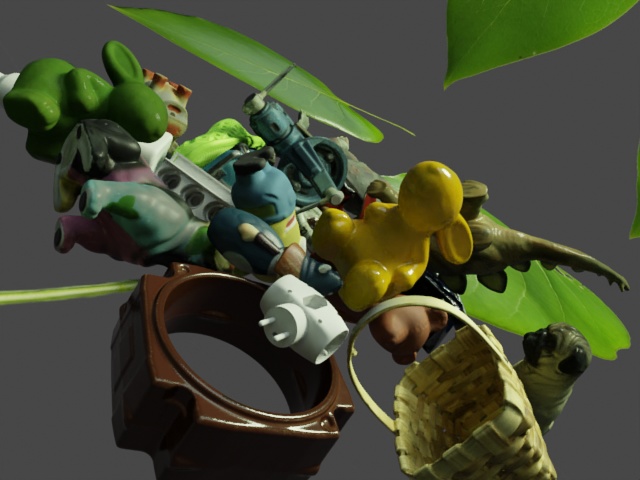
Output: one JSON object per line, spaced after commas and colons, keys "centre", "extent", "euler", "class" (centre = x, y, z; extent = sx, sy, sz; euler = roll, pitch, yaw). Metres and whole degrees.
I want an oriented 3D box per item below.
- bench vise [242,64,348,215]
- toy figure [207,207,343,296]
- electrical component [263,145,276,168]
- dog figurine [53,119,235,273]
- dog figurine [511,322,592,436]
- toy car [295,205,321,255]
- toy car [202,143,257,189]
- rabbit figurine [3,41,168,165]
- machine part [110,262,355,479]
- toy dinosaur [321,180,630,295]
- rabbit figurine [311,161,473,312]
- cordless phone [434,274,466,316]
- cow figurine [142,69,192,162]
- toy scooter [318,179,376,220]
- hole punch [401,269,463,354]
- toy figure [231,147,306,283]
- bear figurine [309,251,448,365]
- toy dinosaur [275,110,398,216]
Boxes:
{"centre": [-0.027, -0.130, 0.842], "extent": [0.223, 0.129, 0.241], "euler": [61, -2, -36], "class": "bench vise"}
{"centre": [-0.049, 0.020, 0.574], "extent": [0.155, 0.057, 0.064], "euler": [31, 9, 15], "class": "toy figure"}
{"centre": [-0.093, -0.141, 0.993], "extent": [0.045, 0.102, 0.078], "euler": [21, 21, -17], "class": "electrical component"}
{"centre": [-0.185, -0.030, 0.626], "extent": [0.219, 0.108, 0.192], "euler": [18, 43, -42], "class": "dog figurine"}
{"centre": [0.298, 0.188, 0.720], "extent": [0.121, 0.190, 0.172], "euler": [41, 22, 18], "class": "dog figurine"}
{"centre": [-0.002, -0.003, 0.890], "extent": [0.073, 0.056, 0.202], "euler": [8, 33, -47], "class": "toy car"}
{"centre": [-0.128, -0.086, 0.857], "extent": [0.103, 0.109, 0.161], "euler": [56, 10, -1], "class": "toy car"}
{"centre": [-0.273, -0.166, 0.682], "extent": [0.170, 0.121, 0.159], "euler": [8, 52, -2], "class": "rabbit figurine"}
{"centre": [-0.081, 0.118, 0.496], "extent": [0.201, 0.087, 0.201], "euler": [20, 25, -32], "class": "machine part"}
{"centre": [0.220, 0.005, 0.818], "extent": [0.472, 0.105, 0.198], "euler": [11, -27, 22], "class": "toy dinosaur"}
{"centre": [0.101, -0.009, 0.599], "extent": [0.162, 0.173, 0.122], "euler": [9, 38, -35], "class": "rabbit figurine"}
{"centre": [0.194, 0.070, 0.993], "extent": [0.146, 0.089, 0.184], "euler": [4, 55, -46], "class": "cordless phone"}
{"centre": [-0.272, -0.209, 0.901], "extent": [0.085, 0.127, 0.195], "euler": [18, 12, -34], "class": "cow figurine"}
{"centre": [0.049, -0.069, 0.995], "extent": [0.184, 0.135, 0.075], "euler": [38, 24, 15], "class": "toy scooter"}
{"centre": [0.144, 0.103, 0.803], "extent": [0.142, 0.115, 0.092], "euler": [47, 18, 31], "class": "hole punch"}
{"centre": [-0.070, -0.028, 0.707], "extent": [0.089, 0.179, 0.082], "euler": [11, 37, 43], "class": "toy figure"}
{"centre": [0.059, 0.093, 0.702], "extent": [0.196, 0.120, 0.132], "euler": [41, 26, 5], "class": "bear figurine"}
{"centre": [0.044, -0.130, 1.096], "extent": [0.405, 0.131, 0.192], "euler": [41, 17, 26], "class": "toy dinosaur"}
